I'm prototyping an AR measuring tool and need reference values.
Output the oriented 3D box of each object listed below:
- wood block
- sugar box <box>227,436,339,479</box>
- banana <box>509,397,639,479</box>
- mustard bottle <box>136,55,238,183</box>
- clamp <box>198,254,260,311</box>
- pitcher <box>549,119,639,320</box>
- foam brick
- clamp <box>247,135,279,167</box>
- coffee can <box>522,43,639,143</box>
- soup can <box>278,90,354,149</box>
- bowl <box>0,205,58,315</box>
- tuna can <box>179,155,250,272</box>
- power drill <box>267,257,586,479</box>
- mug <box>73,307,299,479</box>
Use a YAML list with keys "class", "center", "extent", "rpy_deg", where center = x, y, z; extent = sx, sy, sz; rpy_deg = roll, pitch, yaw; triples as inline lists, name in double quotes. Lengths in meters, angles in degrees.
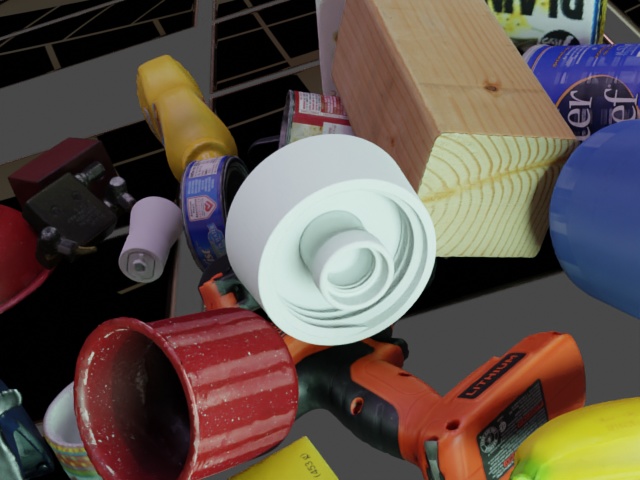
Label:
- class: "wood block"
  center: [0.077, -0.089, 0.693]
  extent: [0.090, 0.090, 0.206]
  rpy_deg: [1, 39, -15]
- class: "sugar box"
  center: [-0.060, 0.170, 0.501]
  extent: [0.176, 0.048, 0.093]
  rpy_deg: [-26, 30, -13]
- class: "banana"
  center: [0.169, 0.094, 0.479]
  extent: [0.197, 0.037, 0.070]
  rpy_deg: [-5, 19, -8]
- class: "mustard bottle"
  center: [-0.111, -0.090, 0.918]
  extent: [0.058, 0.096, 0.192]
  rpy_deg: [-23, 30, -7]
- class: "clamp"
  center: [-0.005, 0.001, 0.695]
  extent: [0.165, 0.036, 0.209]
  rpy_deg: [-16, 11, 27]
- class: "pitcher"
  center: [0.225, 0.006, 0.512]
  extent: [0.145, 0.149, 0.243]
  rpy_deg: [-25, 16, -13]
- class: "foam brick"
  center: [-0.232, -0.052, 0.970]
  extent: [0.051, 0.053, 0.078]
  rpy_deg: [11, 42, 42]
- class: "clamp"
  center: [0.039, -0.074, 0.864]
  extent: [0.171, 0.039, 0.120]
  rpy_deg: [-25, 47, -13]
- class: "coffee can"
  center: [0.208, -0.079, 0.705]
  extent: [0.141, 0.103, 0.102]
  rpy_deg: [6, 38, 37]
- class: "soup can"
  center: [0.022, -0.070, 0.787]
  extent: [0.102, 0.068, 0.068]
  rpy_deg: [7, 29, -6]
- class: "bowl"
  center: [-0.302, 0.014, 0.898]
  extent: [0.162, 0.055, 0.162]
  rpy_deg: [-15, 29, 8]
- class: "tuna can"
  center: [-0.071, -0.019, 0.785]
  extent: [0.034, 0.086, 0.086]
  rpy_deg: [-8, 31, 14]
- class: "power drill"
  center: [0.051, 0.067, 0.602]
  extent: [0.184, 0.057, 0.188]
  rpy_deg: [-38, 32, -29]
- class: "mug"
  center: [-0.074, 0.078, 0.551]
  extent: [0.117, 0.093, 0.081]
  rpy_deg: [7, 10, 40]
